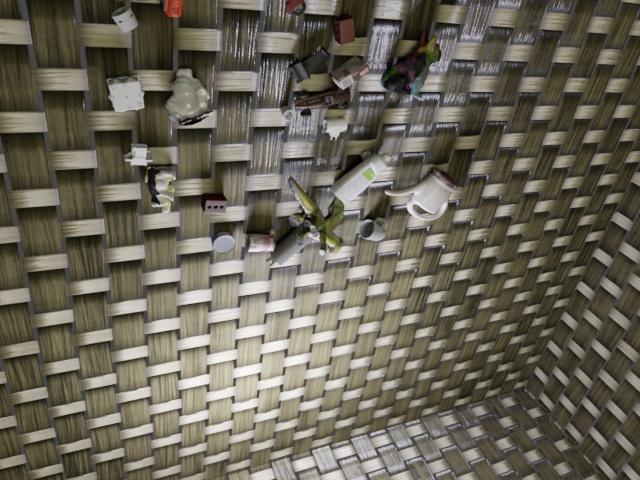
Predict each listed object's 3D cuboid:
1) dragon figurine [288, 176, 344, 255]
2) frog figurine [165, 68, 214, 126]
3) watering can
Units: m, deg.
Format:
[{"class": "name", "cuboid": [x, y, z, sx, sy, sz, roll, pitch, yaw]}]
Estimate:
[{"class": "dragon figurine", "cuboid": [0.006, -0.099, 1.975, 0.247, 0.122, 0.403, -42, 127, -43]}, {"class": "frog figurine", "cuboid": [-0.407, -0.433, 1.564, 0.137, 0.123, 0.159, -22, 95, -1]}, {"class": "watering can", "cuboid": [0.437, -0.201, 2.140, 0.344, 0.106, 0.222, 25, 108, -39]}]
